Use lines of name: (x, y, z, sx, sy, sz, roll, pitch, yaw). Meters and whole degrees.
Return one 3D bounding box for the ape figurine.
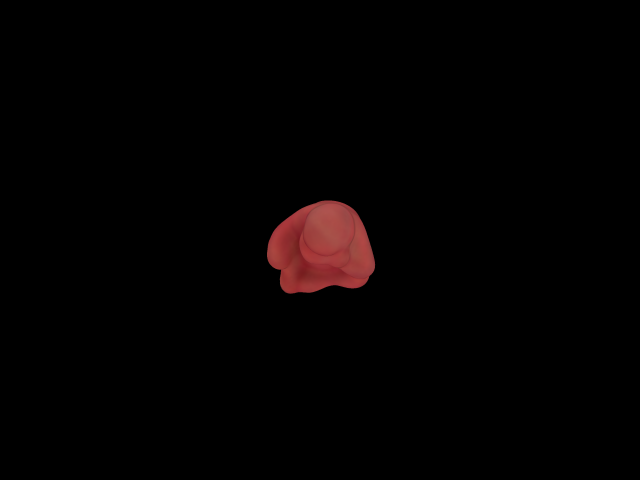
ape figurine: (0.004, 0.001, 0.400, 0.077, 0.092, 0.076, 30, 75, 10)
